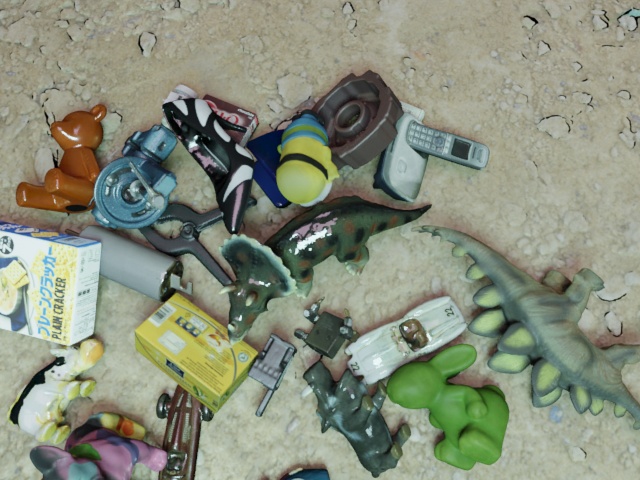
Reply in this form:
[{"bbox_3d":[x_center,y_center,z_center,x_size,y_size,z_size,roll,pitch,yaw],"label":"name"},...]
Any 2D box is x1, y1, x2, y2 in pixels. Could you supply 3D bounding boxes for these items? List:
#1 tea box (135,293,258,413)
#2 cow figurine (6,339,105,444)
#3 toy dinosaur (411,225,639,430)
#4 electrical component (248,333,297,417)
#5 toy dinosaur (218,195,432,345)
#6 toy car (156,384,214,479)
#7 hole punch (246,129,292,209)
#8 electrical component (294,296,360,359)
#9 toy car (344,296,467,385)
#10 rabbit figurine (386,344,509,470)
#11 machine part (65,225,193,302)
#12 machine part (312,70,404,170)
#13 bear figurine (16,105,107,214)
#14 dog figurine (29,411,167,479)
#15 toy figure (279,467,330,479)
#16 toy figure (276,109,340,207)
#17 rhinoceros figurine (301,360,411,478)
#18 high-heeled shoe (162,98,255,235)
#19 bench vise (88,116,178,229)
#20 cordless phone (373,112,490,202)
[{"bbox_3d":[-0.193,0.173,0.837,0.170,0.068,0.098,36,50,12],"label":"tea box"},{"bbox_3d":[-0.415,0.225,0.849,0.098,0.068,0.167,21,73,14],"label":"cow figurine"},{"bbox_3d":[0.340,0.125,0.818,0.198,0.105,0.471,-36,76,-16],"label":"toy dinosaur"},{"bbox_3d":[-0.082,0.210,0.837,0.048,0.074,0.119,28,78,9],"label":"electrical component"},{"bbox_3d":[0.006,-0.001,0.839,0.405,0.192,0.131,-32,76,-7],"label":"toy dinosaur"},{"bbox_3d":[-0.214,0.323,0.817,0.089,0.053,0.202,3,74,6],"label":"toy car"},{"bbox_3d":[-0.059,-0.135,0.939,0.116,0.092,0.142,-35,71,-13],"label":"hole punch"},{"bbox_3d":[0.011,0.139,0.854,0.102,0.045,0.078,26,68,42],"label":"electrical component"},{"bbox_3d":[0.135,0.158,0.853,0.202,0.056,0.073,-27,74,-7],"label":"toy car"},{"bbox_3d":[0.187,0.229,0.791,0.170,0.121,0.159,30,66,4],"label":"rabbit figurine"},{"bbox_3d":[-0.320,0.038,0.897,0.243,0.079,0.079,21,74,8],"label":"machine part"},{"bbox_3d":[0.059,-0.204,0.927,0.179,0.056,0.179,-20,54,31],"label":"machine part"},{"bbox_3d":[-0.439,-0.150,0.936,0.120,0.132,0.196,-12,77,27],"label":"bear figurine"},{"bbox_3d":[-0.322,0.301,0.718,0.192,0.219,0.108,27,83,31],"label":"dog figurine"},{"bbox_3d":[-0.058,0.379,0.792,0.154,0.057,0.064,-16,34,-1],"label":"toy figure"},{"bbox_3d":[-0.028,-0.132,0.855,0.089,0.082,0.180,13,53,-22],"label":"toy figure"},{"bbox_3d":[0.051,0.261,0.807,0.112,0.073,0.190,-39,87,29],"label":"rhinoceros figurine"},{"bbox_3d":[-0.183,-0.124,0.841,0.145,0.086,0.249,10,52,-20],"label":"high-heeled shoe"},{"bbox_3d":[-0.279,-0.103,0.878,0.223,0.128,0.241,-46,32,-12],"label":"bench vise"},{"bbox_3d":[0.193,-0.128,0.931,0.184,0.088,0.146,16,73,3],"label":"cordless phone"}]
